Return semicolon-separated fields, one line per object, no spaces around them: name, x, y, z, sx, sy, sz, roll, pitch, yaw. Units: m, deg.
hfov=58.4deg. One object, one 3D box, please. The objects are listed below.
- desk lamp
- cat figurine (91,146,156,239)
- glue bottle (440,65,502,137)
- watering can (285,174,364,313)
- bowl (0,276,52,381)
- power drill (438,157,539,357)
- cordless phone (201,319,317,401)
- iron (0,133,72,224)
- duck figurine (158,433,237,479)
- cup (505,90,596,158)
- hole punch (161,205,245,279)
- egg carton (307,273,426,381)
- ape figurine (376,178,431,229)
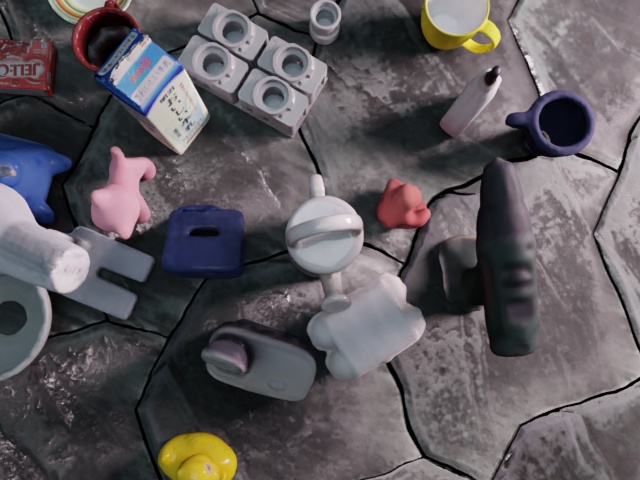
desk lamp;-0.338;0.016;0.710;0.203;0.213;0.118;22;84;1
cat figurine;-0.271;-0.062;0.769;0.067;0.117;0.128;1;84;-1
glue bottle;0.211;-0.196;0.770;0.037;0.173;0.078;39;84;3
watering can;0.009;0.002;0.733;0.101;0.194;0.173;-31;86;-4
bowl;-0.432;0.105;0.768;0.167;0.074;0.167;0;84;-2
power drill;0.214;0.029;0.729;0.075;0.208;0.230;-9;84;-2
cordless phone;-0.077;0.158;0.719;0.147;0.185;0.094;14;84;0
iron;-0.479;-0.104;0.754;0.258;0.141;0.119;14;84;0
duck figurine;-0.165;0.299;0.751;0.104;0.086;0.077;16;84;0
cup;0.310;-0.154;0.808;0.117;0.095;0.092;5;84;-1
hole punch;-0.158;0.001;0.779;0.108;0.091;0.101;0;84;-2
egg carton;0.065;0.121;0.785;0.150;0.069;0.107;-32;86;-5
ape figurine;0.116;-0.052;0.793;0.076;0.092;0.078;-23;85;-4
